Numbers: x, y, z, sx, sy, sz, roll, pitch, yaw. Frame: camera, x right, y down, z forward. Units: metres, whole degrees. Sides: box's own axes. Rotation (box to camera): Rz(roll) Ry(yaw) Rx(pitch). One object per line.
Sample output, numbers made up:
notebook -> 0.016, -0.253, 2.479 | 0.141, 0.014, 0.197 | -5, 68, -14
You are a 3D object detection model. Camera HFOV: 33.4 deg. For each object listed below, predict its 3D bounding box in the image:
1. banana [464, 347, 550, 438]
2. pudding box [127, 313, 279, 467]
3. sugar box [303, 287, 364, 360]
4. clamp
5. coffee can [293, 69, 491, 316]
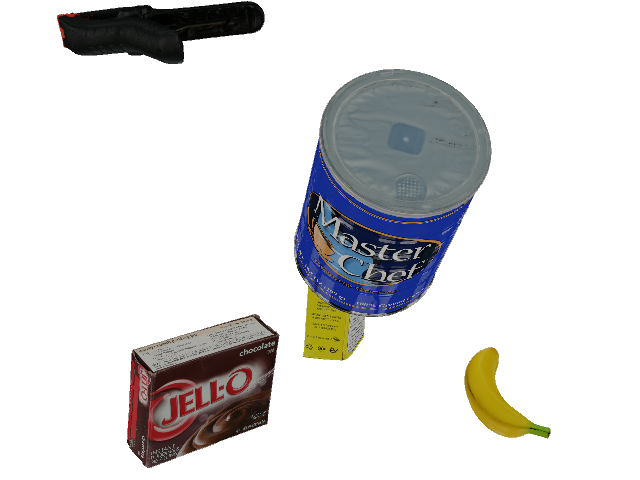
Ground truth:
banana -> 0.207, 0.183, 1.277 | 0.069, 0.037, 0.198 | 9, 23, -15
pudding box -> -0.090, 0.113, 0.812 | 0.113, 0.090, 0.039 | -17, 39, -36
sugar box -> 0.018, 0.013, 0.976 | 0.048, 0.176, 0.093 | 4, 11, 13
clamp -> -0.132, -0.168, 0.845 | 0.172, 0.039, 0.120 | 14, 24, 37
coffee can -> 0.041, -0.026, 0.685 | 0.102, 0.103, 0.140 | 0, -29, -9
